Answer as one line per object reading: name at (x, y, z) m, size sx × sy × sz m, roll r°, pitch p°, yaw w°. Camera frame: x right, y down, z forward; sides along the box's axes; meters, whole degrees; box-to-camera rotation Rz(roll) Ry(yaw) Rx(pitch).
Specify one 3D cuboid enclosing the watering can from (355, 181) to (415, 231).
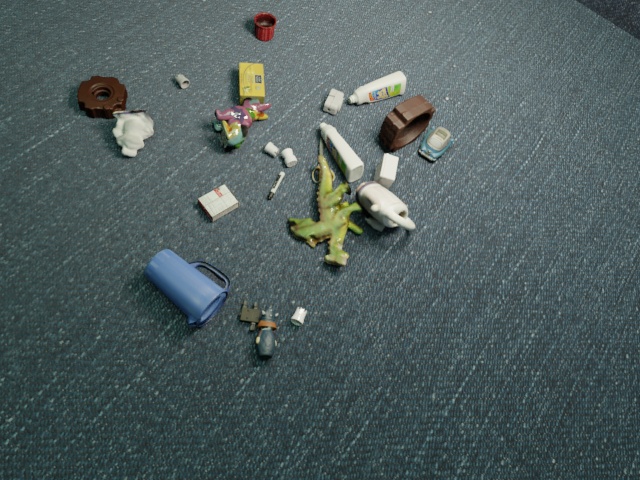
watering can at (0.206, -0.121, 1.750) m, size 0.228 × 0.345 × 0.103 m, roll 44°, pitch 104°, yaw 33°

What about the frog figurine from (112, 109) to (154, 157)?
frog figurine at (-0.655, -0.373, 1.811) m, size 0.138 × 0.123 × 0.158 m, roll -9°, pitch 101°, yaw -24°

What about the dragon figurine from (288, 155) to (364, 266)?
dragon figurine at (0.005, -0.090, 1.781) m, size 0.244 × 0.120 × 0.416 m, roll -26°, pitch 69°, yaw -14°
